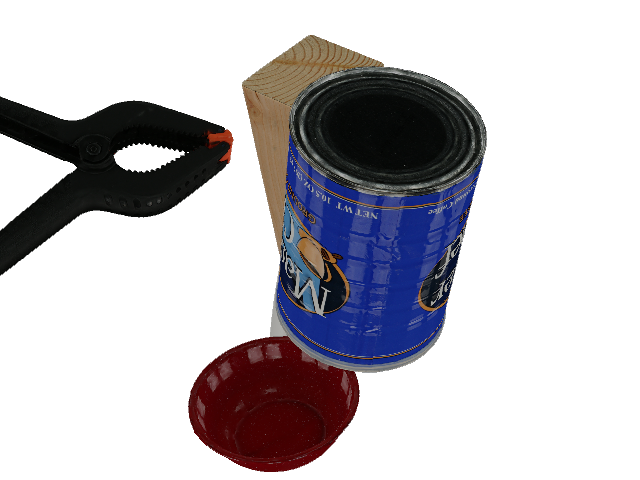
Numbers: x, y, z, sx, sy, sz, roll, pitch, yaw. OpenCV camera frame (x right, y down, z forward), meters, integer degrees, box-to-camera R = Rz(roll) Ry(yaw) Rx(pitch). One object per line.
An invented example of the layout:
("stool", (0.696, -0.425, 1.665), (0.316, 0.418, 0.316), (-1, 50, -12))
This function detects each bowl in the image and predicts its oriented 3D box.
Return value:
("bowl", (-0.041, 0.165, 1.010), (0.162, 0.055, 0.162), (-5, 38, 4))

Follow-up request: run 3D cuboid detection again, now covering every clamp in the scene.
("clamp", (-0.165, -0.046, 0.759), (0.209, 0.164, 0.036), (-3, -29, -12))

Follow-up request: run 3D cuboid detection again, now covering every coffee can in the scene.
("coffee can", (0.029, -0.010, 0.593), (0.102, 0.103, 0.140), (3, -45, -3))

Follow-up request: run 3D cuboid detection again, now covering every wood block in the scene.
("wood block", (0.007, -0.067, 0.967), (0.091, 0.206, 0.090), (29, 56, 34))

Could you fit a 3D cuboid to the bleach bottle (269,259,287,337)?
("bleach bottle", (-0.006, 0.023, 1.211), (0.102, 0.251, 0.068), (-1, 16, -18))
